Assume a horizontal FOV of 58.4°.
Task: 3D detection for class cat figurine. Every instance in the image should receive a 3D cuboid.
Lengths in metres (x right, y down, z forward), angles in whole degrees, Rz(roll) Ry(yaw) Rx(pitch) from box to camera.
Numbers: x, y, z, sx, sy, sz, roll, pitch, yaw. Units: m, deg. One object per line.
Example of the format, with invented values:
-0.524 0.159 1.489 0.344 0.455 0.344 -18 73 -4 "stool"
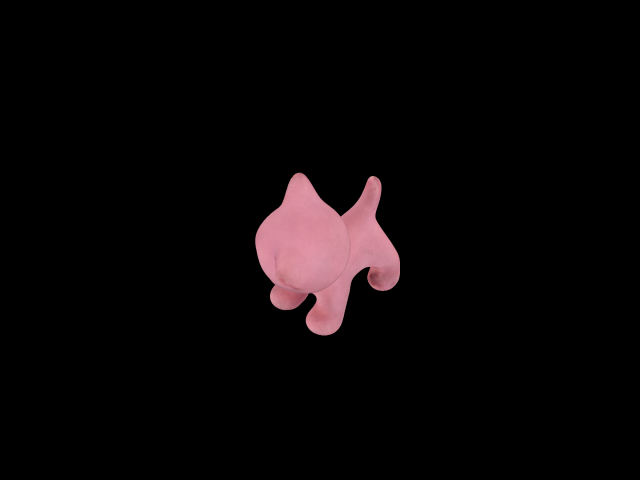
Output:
0.004 0.001 0.400 0.067 0.118 0.128 31 50 30 "cat figurine"
